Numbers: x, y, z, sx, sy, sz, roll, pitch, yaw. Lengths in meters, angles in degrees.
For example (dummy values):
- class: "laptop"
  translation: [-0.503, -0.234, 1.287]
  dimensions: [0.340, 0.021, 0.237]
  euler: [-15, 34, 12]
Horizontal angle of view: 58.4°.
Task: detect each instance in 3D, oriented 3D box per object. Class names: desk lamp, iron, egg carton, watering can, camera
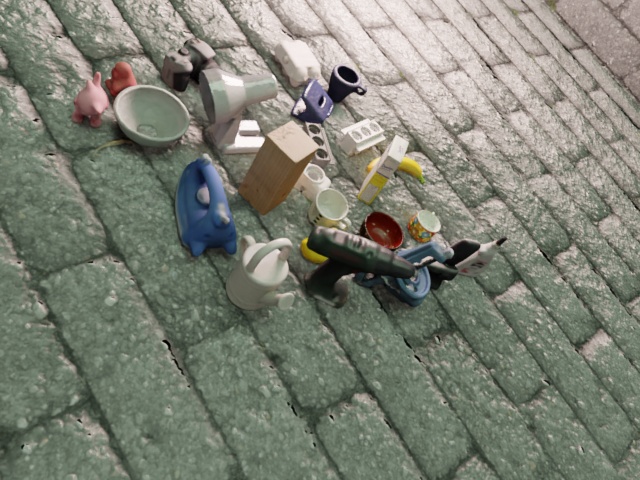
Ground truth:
- class: "desk lamp"
  translation: [-0.197, -0.309, 1.351]
  dimensions: [0.204, 0.213, 0.118]
  euler: [-9, 63, -34]
- class: "iron"
  translation: [-0.242, -0.097, 1.227]
  dimensions: [0.119, 0.141, 0.258]
  euler: [-3, 60, -31]
- class: "egg carton"
  translation: [-0.067, -0.515, 1.663]
  dimensions: [0.107, 0.069, 0.150]
  euler: [-17, 68, -37]
- class: "watering can"
  translation: [-0.109, 0.063, 1.156]
  dimensions: [0.173, 0.193, 0.101]
  euler: [43, 48, 4]
- class: "camera"
  translation: [-0.304, -0.433, 1.452]
  dimensions: [0.137, 0.100, 0.143]
  euler: [42, 48, 3]

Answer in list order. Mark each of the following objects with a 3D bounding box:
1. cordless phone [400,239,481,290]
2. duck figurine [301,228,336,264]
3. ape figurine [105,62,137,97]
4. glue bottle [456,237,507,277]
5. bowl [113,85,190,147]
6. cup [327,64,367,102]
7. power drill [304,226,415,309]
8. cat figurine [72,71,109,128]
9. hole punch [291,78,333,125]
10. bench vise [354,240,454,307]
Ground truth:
- class: "cordless phone"
  translation: [0.292, 0.034, 1.408]
  dimensions: [0.148, 0.184, 0.094]
  euler: [13, 53, -21]
- class: "duck figurine"
  translation: [0.012, 0.005, 1.337]
  dimensions: [0.105, 0.086, 0.077]
  euler: [-4, 61, -31]
- class: "ape figurine"
  translation: [-0.461, -0.377, 1.330]
  dimensions: [0.076, 0.092, 0.078]
  euler: [23, 50, -14]
- class: "glue bottle"
  translation: [0.424, 0.039, 1.488]
  dimensions: [0.078, 0.173, 0.037]
  euler: [10, 54, -23]
- class: "bowl"
  translation: [-0.388, -0.269, 1.309]
  dimensions: [0.168, 0.074, 0.167]
  euler: [15, 53, -20]
- class: "cup"
  translation: [0.073, -0.444, 1.676]
  dimensions: [0.118, 0.094, 0.092]
  euler: [33, 48, -5]
- class: "power drill"
  translation: [0.062, 0.063, 1.243]
  dimensions: [0.230, 0.208, 0.075]
  euler: [27, 49, -10]
- class: "cat figurine"
  translation: [-0.496, -0.310, 1.248]
  dimensions: [0.067, 0.117, 0.127]
  euler: [14, 53, -21]
- class: "hole punch"
  translation: [-0.011, -0.378, 1.585]
  dimensions: [0.101, 0.091, 0.109]
  euler: [29, 49, -8]
- class: "bench vise"
  translation: [0.189, 0.061, 1.308]
  dimensions: [0.208, 0.219, 0.121]
  euler: [15, 52, -19]
